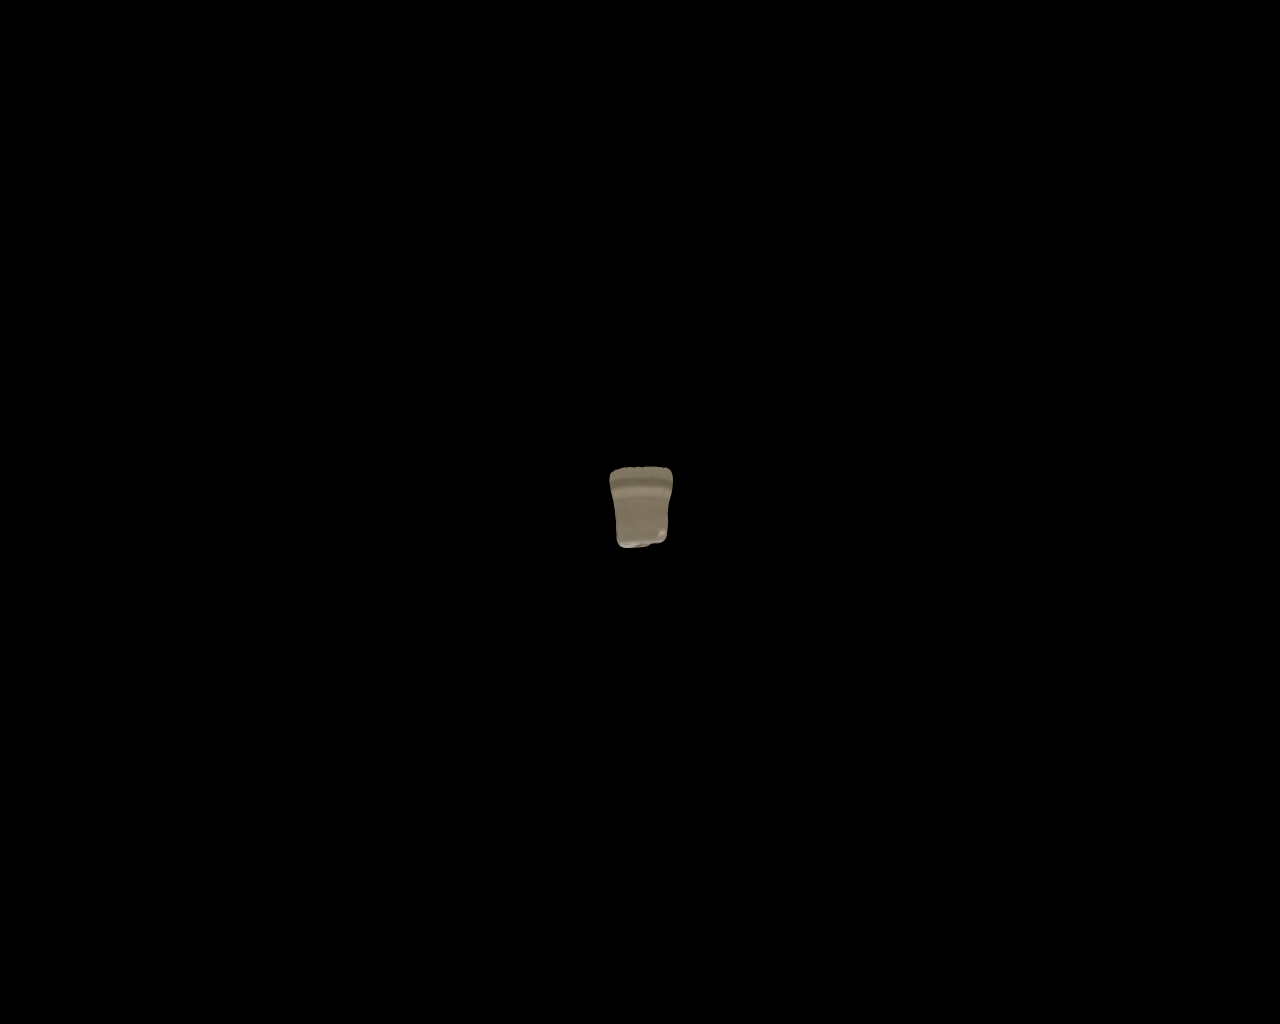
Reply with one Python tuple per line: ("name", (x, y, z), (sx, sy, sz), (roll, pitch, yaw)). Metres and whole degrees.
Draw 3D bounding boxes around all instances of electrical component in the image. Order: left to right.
("electrical component", (0.001, -0.003, 0.650), (0.040, 0.046, 0.040), (0, -9, 0))
